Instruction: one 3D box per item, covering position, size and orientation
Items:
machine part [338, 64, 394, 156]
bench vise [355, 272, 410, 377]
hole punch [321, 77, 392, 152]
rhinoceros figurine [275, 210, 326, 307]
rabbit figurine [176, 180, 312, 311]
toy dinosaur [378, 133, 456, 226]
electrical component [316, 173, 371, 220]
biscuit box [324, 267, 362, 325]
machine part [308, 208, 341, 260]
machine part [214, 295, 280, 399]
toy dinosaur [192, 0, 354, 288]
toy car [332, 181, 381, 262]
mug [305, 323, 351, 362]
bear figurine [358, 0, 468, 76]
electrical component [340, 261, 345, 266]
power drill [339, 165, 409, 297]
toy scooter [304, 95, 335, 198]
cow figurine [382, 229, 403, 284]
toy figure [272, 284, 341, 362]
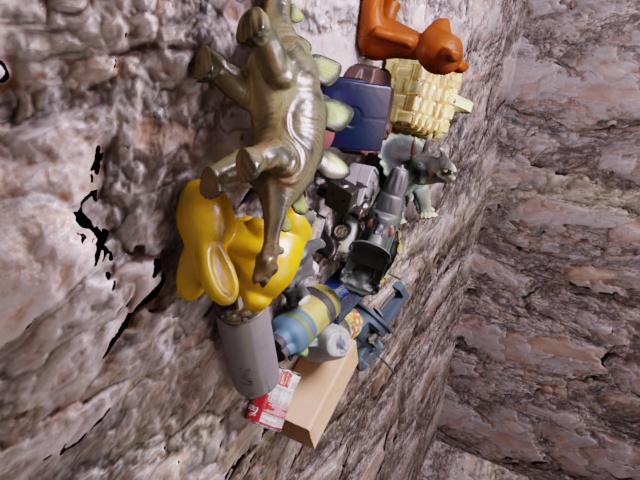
[{"bbox_3d":[0.087,-0.241,1.007,0.179,0.056,0.179,-41,138,-51],"label":"machine part"},{"bbox_3d":[0.142,0.194,1.289,0.240,0.129,0.223,-50,131,-10],"label":"bench vise"},{"bbox_3d":[0.046,-0.202,0.863,0.116,0.092,0.142,-7,118,-33],"label":"hole punch"},{"bbox_3d":[-0.046,0.031,0.857,0.112,0.073,0.190,-58,151,-36],"label":"rhinoceros figurine"},{"bbox_3d":[-0.116,0.004,0.662,0.173,0.122,0.162,49,56,-41],"label":"rabbit figurine"},{"bbox_3d":[0.185,-0.138,1.192,0.405,0.131,0.192,-98,179,-83],"label":"toy dinosaur"},{"bbox_3d":[0.040,-0.079,0.950,0.045,0.102,0.078,-42,151,-37],"label":"electrical component"},{"bbox_3d":[0.054,0.104,1.139,0.203,0.059,0.062,-37,138,-55],"label":"biscuit box"},{"bbox_3d":[-0.002,-0.003,0.981,0.138,0.039,0.084,37,62,-63],"label":"machine part"},{"bbox_3d":[-0.105,0.153,0.795,0.079,0.079,0.242,-50,147,-43],"label":"machine part"},{"bbox_3d":[-0.047,-0.177,0.641,0.198,0.105,0.471,15,74,-54],"label":"toy dinosaur"},{"bbox_3d":[0.081,-0.050,1.107,0.201,0.056,0.073,-66,155,-18],"label":"toy car"},{"bbox_3d":[0.002,0.188,1.005,0.109,0.107,0.081,11,76,-27],"label":"mug"},{"bbox_3d":[0.168,-0.362,0.938,0.120,0.196,0.131,-6,109,-62],"label":"bear figurine"},{"bbox_3d":[0.096,0.008,1.154,0.119,0.075,0.047,-60,152,-21],"label":"electrical component"},{"bbox_3d":[0.101,-0.007,0.983,0.207,0.086,0.231,-70,177,-61],"label":"power drill"},{"bbox_3d":[-0.033,-0.124,0.791,0.184,0.075,0.135,-51,147,-36],"label":"toy scooter"},{"bbox_3d":[0.138,0.046,1.243,0.068,0.098,0.167,-34,134,-65],"label":"cow figurine"},{"bbox_3d":[-0.031,0.145,0.940,0.180,0.089,0.082,-45,149,-52],"label":"toy figure"}]
